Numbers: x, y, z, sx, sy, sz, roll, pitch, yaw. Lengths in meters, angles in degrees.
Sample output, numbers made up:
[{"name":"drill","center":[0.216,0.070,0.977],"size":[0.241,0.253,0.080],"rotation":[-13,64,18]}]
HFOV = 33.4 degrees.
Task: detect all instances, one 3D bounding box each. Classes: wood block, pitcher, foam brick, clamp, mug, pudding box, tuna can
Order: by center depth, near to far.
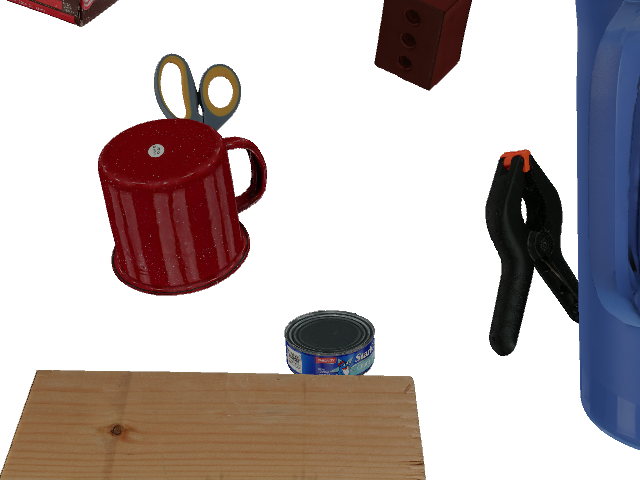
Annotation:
[{"name":"pitcher","center":[0.184,-0.014,0.531],"size":[0.149,0.243,0.145],"rotation":[-4,19,-4]},{"name":"wood block","center":[-0.052,0.130,0.569],"size":[0.206,0.090,0.091],"rotation":[1,33,-1]},{"name":"mug","center":[-0.086,-0.029,0.690],"size":[0.117,0.081,0.093],"rotation":[-24,41,-22]},{"name":"pudding box","center":[-0.191,-0.210,0.807],"size":[0.090,0.039,0.113],"rotation":[21,37,9]},{"name":"foam brick","center":[0.080,-0.166,0.819],"size":[0.053,0.078,0.051],"rotation":[28,52,19]},{"name":"clamp","center":[0.172,0.012,0.907],"size":[0.120,0.171,0.039],"rotation":[-26,10,-40]},{"name":"tuna can","center":[0.009,0.100,1.013],"size":[0.086,0.034,0.086],"rotation":[-2,24,1]}]

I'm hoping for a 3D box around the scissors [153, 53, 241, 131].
[{"name":"scissors","center":[-0.105,-0.089,1.044],"size":[0.096,0.202,0.016],"rotation":[-18,-2,-25]}]
